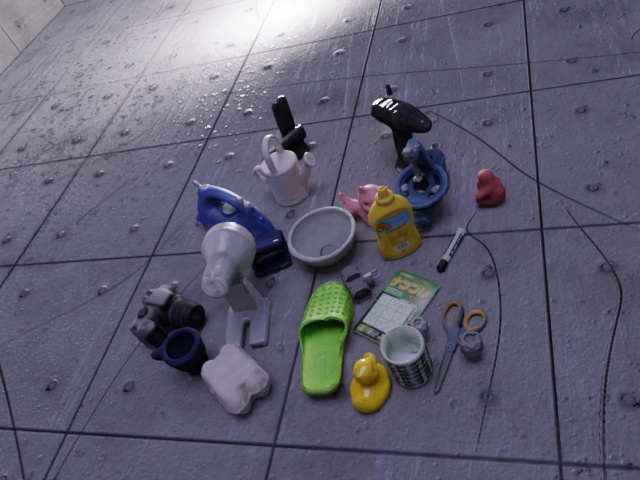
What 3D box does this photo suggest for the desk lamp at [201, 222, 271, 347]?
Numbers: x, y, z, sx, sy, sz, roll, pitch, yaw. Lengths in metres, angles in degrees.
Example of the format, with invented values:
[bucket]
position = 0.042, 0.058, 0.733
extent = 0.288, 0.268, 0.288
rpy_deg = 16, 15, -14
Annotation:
[desk lamp]
position = -0.186, 0.097, 1.242
extent = 0.117, 0.214, 0.203
rpy_deg = -14, 45, 12

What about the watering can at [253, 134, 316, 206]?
[watering can]
position = -0.095, -0.191, 1.487
extent = 0.172, 0.194, 0.100
rpy_deg = -19, 44, 6

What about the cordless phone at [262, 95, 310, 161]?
[cordless phone]
position = -0.118, -0.301, 1.608
extent = 0.093, 0.185, 0.148
rpy_deg = 24, 62, 38

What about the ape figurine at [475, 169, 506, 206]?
[ape figurine]
position = 0.377, -0.124, 1.291
extent = 0.078, 0.092, 0.075
rpy_deg = -41, 46, -16

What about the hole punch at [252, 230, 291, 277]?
[hole punch]
position = -0.135, 0.019, 1.381
extent = 0.108, 0.091, 0.101
rpy_deg = -22, 44, 3

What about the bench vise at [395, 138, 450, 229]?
[bench vise]
position = 0.225, -0.163, 1.302
extent = 0.121, 0.220, 0.207
rpy_deg = -9, 46, 16

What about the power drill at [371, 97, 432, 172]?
[power drill]
position = 0.213, -0.251, 1.399
extent = 0.076, 0.209, 0.228
rpy_deg = -34, 45, -9

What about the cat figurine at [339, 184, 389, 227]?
[cat figurine]
position = 0.104, -0.093, 1.363
extent = 0.127, 0.118, 0.067
rpy_deg = 5, 51, 28

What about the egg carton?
[egg carton]
position = -0.174, 0.282, 1.166
extent = 0.107, 0.070, 0.149
rpy_deg = -42, 46, -17

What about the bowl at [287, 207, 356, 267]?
[bowl]
position = 0.012, 0.005, 1.342
extent = 0.167, 0.075, 0.167
rpy_deg = -12, 45, 13

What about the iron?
[iron]
position = -0.222, -0.080, 1.477
extent = 0.257, 0.142, 0.119
rpy_deg = 17, 58, 35

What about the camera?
[camera]
position = -0.347, 0.174, 1.321
extent = 0.136, 0.101, 0.143
rpy_deg = 8, 53, 29

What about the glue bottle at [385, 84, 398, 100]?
[glue bottle]
position = 0.197, -0.340, 1.515
extent = 0.037, 0.173, 0.078
rpy_deg = -24, 44, 2

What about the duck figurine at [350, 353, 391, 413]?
[duck figurine]
position = 0.086, 0.260, 1.062
extent = 0.077, 0.086, 0.104
rpy_deg = 3, 50, 26

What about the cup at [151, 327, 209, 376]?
[cup]
position = -0.292, 0.252, 1.228
extent = 0.117, 0.095, 0.091
rpy_deg = -17, 45, 8
